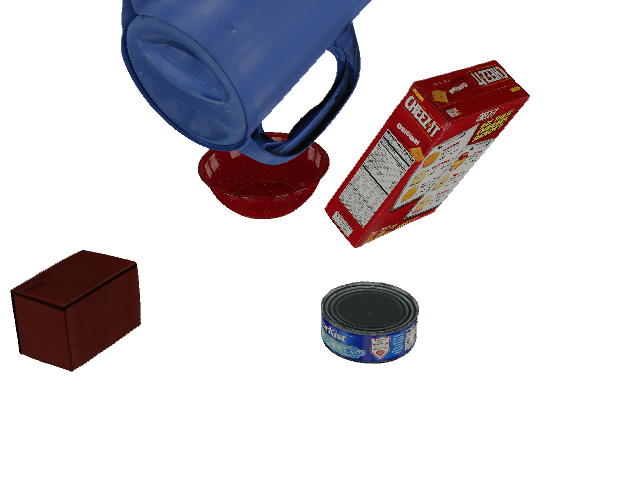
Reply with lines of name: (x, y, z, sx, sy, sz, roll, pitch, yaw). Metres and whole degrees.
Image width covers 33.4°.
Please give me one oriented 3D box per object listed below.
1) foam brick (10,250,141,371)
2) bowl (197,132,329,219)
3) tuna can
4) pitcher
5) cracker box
foam brick: (-0.173, 0.048, 0.760, 0.053, 0.051, 0.078, 13, 29, 29)
bowl: (-0.069, -0.073, 1.317, 0.162, 0.055, 0.162, -2, 34, 1)
tuna can: (0.043, 0.072, 0.937, 0.086, 0.034, 0.086, 1, 28, -1)
pitcher: (-0.035, -0.189, 0.899, 0.145, 0.149, 0.242, 25, 58, 31)
cracker box: (0.118, -0.101, 1.226, 0.163, 0.072, 0.214, -23, -23, -45)
